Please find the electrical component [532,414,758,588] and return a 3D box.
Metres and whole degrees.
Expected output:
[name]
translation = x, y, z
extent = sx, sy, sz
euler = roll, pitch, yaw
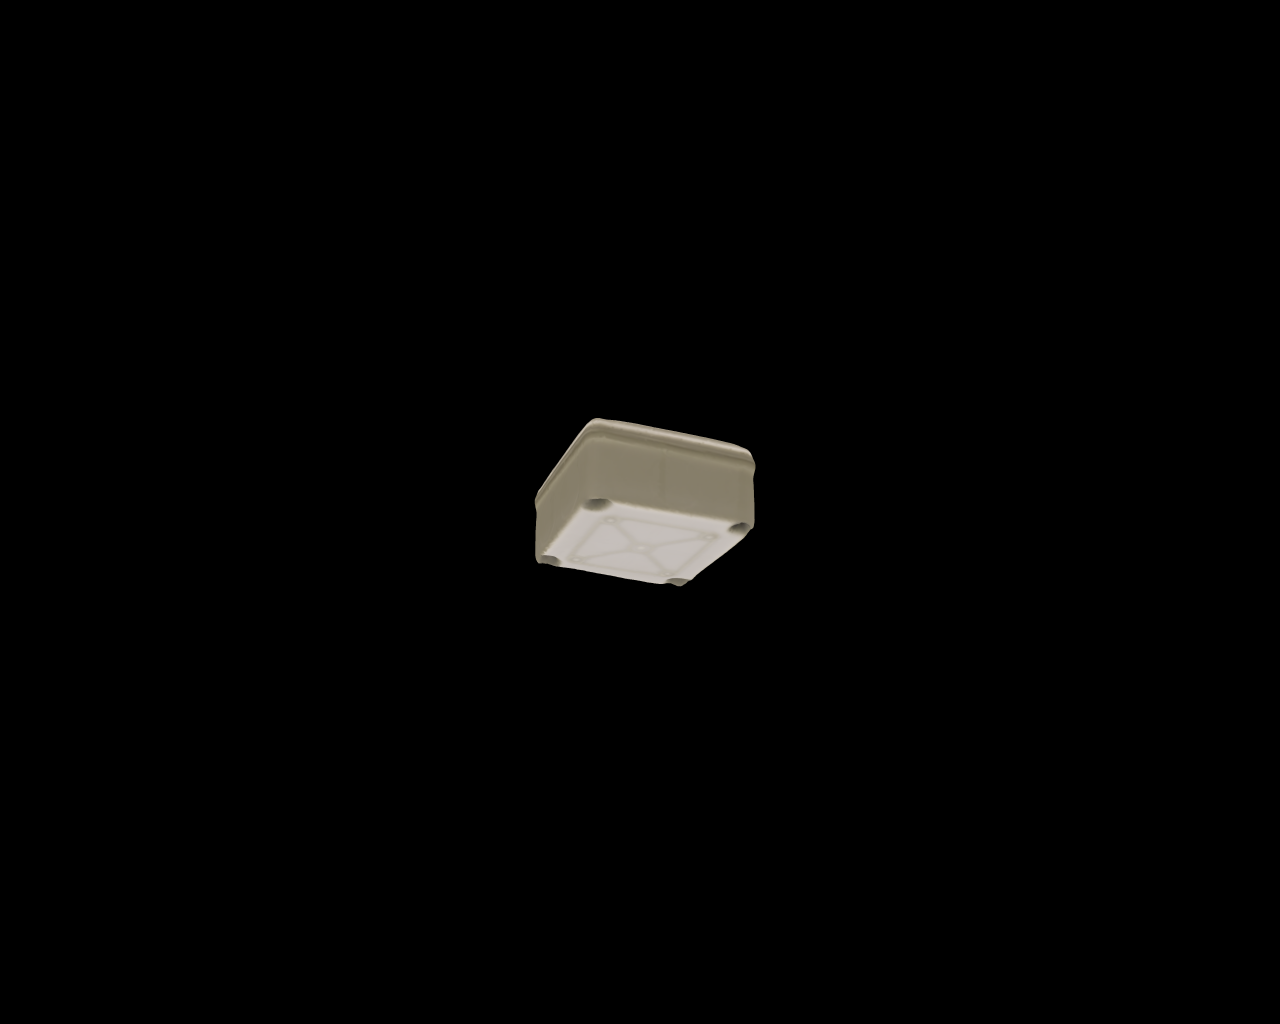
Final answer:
[electrical component]
translation = 0.001, -0.003, 0.650
extent = 0.109, 0.056, 0.108
euler = 10, -28, -20
